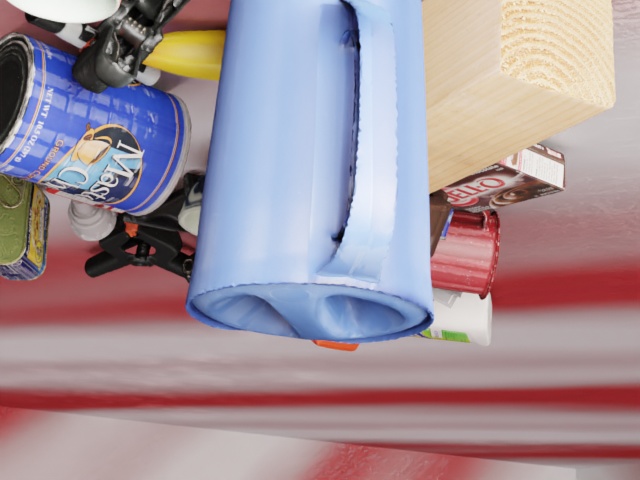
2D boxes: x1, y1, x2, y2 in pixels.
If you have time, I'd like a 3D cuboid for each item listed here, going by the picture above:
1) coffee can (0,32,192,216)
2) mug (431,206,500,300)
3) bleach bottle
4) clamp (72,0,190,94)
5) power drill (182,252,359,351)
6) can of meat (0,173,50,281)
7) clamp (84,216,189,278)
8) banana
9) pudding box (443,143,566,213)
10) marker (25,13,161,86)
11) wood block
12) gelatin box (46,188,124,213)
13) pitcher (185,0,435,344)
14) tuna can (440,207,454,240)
[{"bbox_3d":[-0.184,-0.086,0.816,0.140,0.103,0.103,19,157,-40],"label":"coffee can"},{"bbox_3d":[0.136,0.002,1.086,0.081,0.093,0.117,8,137,-1],"label":"mug"},{"bbox_3d":[0.101,0.098,1.431,0.251,0.068,0.102,2,163,13],"label":"bleach bottle"},{"bbox_3d":[-0.113,-0.141,0.681,0.039,0.120,0.172,47,167,-20],"label":"clamp"},{"bbox_3d":[-0.048,0.066,1.242,0.188,0.057,0.184,25,-173,33],"label":"power drill"},{"bbox_3d":[-0.307,-0.015,1.068,0.057,0.102,0.084,1,165,2],"label":"can of meat"},{"bbox_3d":[-0.215,0.012,1.245,0.164,0.036,0.210,2,161,5],"label":"clamp"},{"bbox_3d":[-0.029,-0.131,0.741,0.198,0.037,0.069,3,174,24],"label":"banana"},{"bbox_3d":[0.146,-0.060,0.947,0.089,0.039,0.114,16,159,-35],"label":"pudding box"},{"bbox_3d":[-0.163,-0.142,0.769,0.020,0.020,0.120,-9,159,35],"label":"marker"},{"bbox_3d":[0.094,-0.105,0.727,0.090,0.091,0.206,12,160,-27],"label":"wood block"},{"bbox_3d":[-0.207,-0.057,1.033,0.089,0.030,0.073,17,157,-38],"label":"gelatin box"},{"bbox_3d":[0.004,-0.070,0.595,0.149,0.243,0.144,-7,160,29],"label":"pitcher"},{"bbox_3d":[0.083,-0.028,1.017,0.086,0.034,0.086,16,-174,-2],"label":"tuna can"}]
